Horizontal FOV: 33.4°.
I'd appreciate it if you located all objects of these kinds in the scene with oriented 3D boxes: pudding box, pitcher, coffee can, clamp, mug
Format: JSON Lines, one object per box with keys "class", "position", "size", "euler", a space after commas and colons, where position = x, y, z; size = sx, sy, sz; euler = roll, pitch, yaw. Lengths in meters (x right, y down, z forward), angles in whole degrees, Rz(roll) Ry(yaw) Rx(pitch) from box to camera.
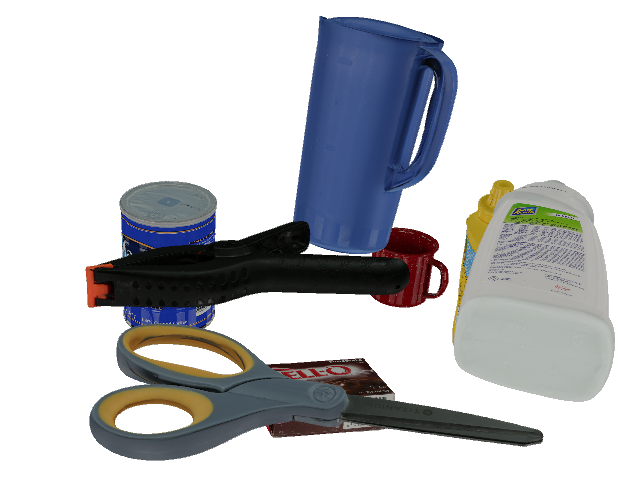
{"class": "pudding box", "position": [-0.001, 0.139, 0.956], "size": [0.113, 0.039, 0.090], "euler": [0, 15, -16]}
{"class": "pitcher", "position": [0.050, -0.110, 1.136], "size": [0.145, 0.243, 0.149], "euler": [10, 17, -4]}
{"class": "coffee can", "position": [-0.165, 0.019, 1.163], "size": [0.103, 0.140, 0.103], "euler": [3, 27, -2]}
{"class": "clamp", "position": [-0.054, 0.021, 0.738], "size": [0.209, 0.036, 0.165], "euler": [-9, 14, -33]}
{"class": "mug", "position": [0.118, 0.041, 1.430], "size": [0.117, 0.081, 0.093], "euler": [18, 26, 28]}

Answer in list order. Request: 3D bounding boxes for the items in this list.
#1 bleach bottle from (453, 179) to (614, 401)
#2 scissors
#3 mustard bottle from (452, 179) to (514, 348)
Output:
{"class": "bleach bottle", "position": [0.165, 0.016, 0.770], "size": [0.103, 0.068, 0.250], "euler": [12, 28, 13]}
{"class": "scissors", "position": [-0.014, 0.080, 0.468], "size": [0.202, 0.016, 0.096], "euler": [16, 33, 23]}
{"class": "mustard bottle", "position": [0.162, 0.030, 1.011], "size": [0.058, 0.192, 0.096], "euler": [-1, 33, -4]}
